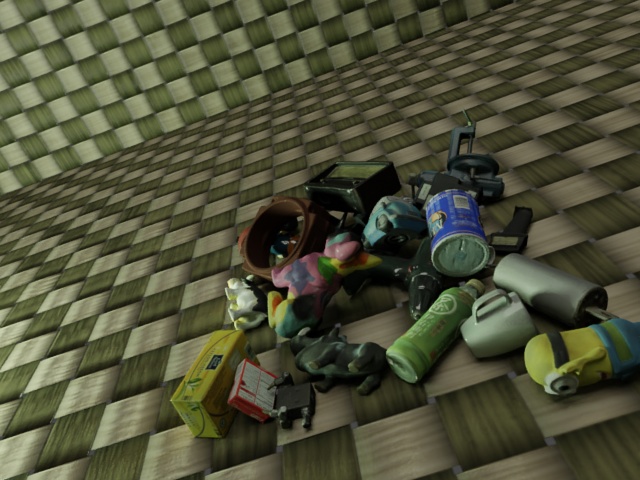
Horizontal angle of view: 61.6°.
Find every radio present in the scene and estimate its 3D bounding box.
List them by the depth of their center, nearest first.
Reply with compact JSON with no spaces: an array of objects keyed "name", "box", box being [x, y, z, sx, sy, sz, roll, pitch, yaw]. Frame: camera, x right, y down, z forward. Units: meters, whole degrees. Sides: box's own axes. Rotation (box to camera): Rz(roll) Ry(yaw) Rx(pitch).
[{"name":"radio","box":[0.069,-0.127,1.275,0.131,0.073,0.230,-35,23,-25]}]

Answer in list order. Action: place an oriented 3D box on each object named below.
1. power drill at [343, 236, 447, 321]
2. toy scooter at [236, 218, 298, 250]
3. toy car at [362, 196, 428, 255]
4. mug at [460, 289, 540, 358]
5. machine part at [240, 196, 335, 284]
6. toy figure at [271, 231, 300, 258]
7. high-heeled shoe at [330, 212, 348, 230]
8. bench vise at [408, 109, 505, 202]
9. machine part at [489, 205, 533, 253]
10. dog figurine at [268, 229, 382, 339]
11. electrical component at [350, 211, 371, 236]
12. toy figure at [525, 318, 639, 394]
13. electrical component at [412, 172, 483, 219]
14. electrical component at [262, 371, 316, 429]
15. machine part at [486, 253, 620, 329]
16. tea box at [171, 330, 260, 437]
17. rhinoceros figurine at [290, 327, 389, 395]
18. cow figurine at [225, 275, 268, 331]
[{"name":"power drill","box":[0.147,0.071,1.061,0.207,0.085,0.232,-6,31,35]},{"name":"toy scooter","box":[-0.157,-0.022,1.437,0.184,0.075,0.135,-35,31,-28]},{"name":"toy car","box":[0.155,-0.039,1.155,0.161,0.109,0.103,136,141,-55]},{"name":"mug","box":[0.274,0.133,0.844,0.107,0.109,0.081,-32,31,12]},{"name":"machine part","box":[-0.079,0.002,1.238,0.202,0.087,0.201,11,74,45]},{"name":"toy figure","box":[-0.070,0.014,1.324,0.155,0.064,0.058,11,36,42]},{"name":"high-heeled shoe","box":[-0.003,-0.004,1.338,0.249,0.086,0.145,-2,62,65]},{"name":"bench vise","box":[0.328,-0.180,1.284,0.224,0.128,0.240,2,67,25]},{"name":"machine part","box":[0.392,-0.018,1.090,0.084,0.039,0.139,-6,33,43]},{"name":"dog figurine","box":[0.010,0.080,1.023,0.219,0.108,0.191,-28,43,32]},{"name":"electrical component","box":[0.116,-0.043,1.278,0.119,0.074,0.048,-47,30,-6]},{"name":"toy figure","box":[0.379,0.157,0.748,0.180,0.082,0.089,-21,32,4]},{"name":"electrical component","box":[0.274,-0.080,1.174,0.134,0.058,0.115,23,77,24]},{"name":"electrical component","box":[-0.050,0.266,0.893,0.078,0.045,0.102,-15,29,16]},{"name":"machine part","box":[0.375,0.082,0.886,0.079,0.079,0.243,-31,28,-17]},{"name":"tea box","box":[-0.180,0.251,0.956,0.068,0.098,0.170,-6,30,25]},{"name":"rhinoceros figurine","box":[0.026,0.199,0.928,0.191,0.073,0.112,0,36,35]},{"name":"cow figurine","box":[-0.155,0.127,1.184,0.098,0.068,0.167,-18,31,-5]}]
